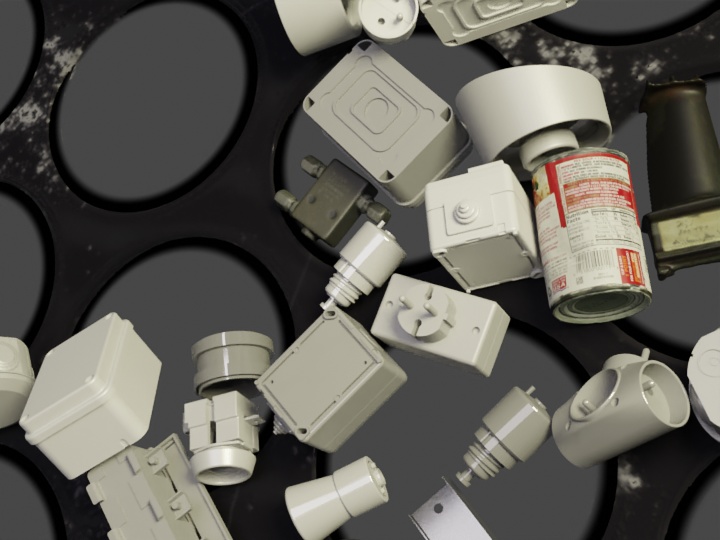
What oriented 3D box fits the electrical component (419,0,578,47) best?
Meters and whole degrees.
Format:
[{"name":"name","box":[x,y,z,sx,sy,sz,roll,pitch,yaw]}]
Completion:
[{"name":"electrical component","box":[0.101,-0.227,0.818,0.113,0.078,0.057,-16,69,18]}]

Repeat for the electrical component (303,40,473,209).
[{"name":"electrical component","box":[0.022,-0.110,0.821,0.078,0.057,0.113,-46,60,3]}]

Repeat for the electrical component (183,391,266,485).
[{"name":"electrical component","box":[-0.102,0.126,0.796,0.066,0.048,0.055,-16,58,18]}]

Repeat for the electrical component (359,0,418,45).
[{"name":"electrical component","box":[0.022,-0.193,0.815,0.043,0.081,0.043,0,97,2]}]

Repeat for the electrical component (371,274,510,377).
[{"name":"electrical component","box":[0.050,0.033,0.745,0.083,0.076,0.047,16,78,28]}]

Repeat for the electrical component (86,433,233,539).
[{"name":"electrical component","box":[-0.146,0.188,0.782,0.079,0.063,0.121,-39,61,7]}]

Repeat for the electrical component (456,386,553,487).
[{"name":"electrical component","box":[0.096,0.113,0.716,0.078,0.040,0.040,-45,60,3]}]

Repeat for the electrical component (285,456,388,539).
[{"name":"electrical component","box":[-0.014,0.158,0.748,0.065,0.044,0.044,-28,62,7]}]

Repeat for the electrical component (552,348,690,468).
[{"name":"electrical component","box":[0.169,0.080,0.686,0.077,0.044,0.079,-39,14,43]}]

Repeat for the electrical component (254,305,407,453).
[{"name":"electrical component","box":[-0.023,0.084,0.767,0.096,0.061,0.061,-45,60,3]}]

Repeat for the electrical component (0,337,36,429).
[{"name":"electrical component","box":[-0.305,0.094,0.879,0.080,0.080,0.051,-30,57,11]}]

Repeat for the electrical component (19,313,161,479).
[{"name":"electrical component","box":[-0.202,0.092,0.814,0.078,0.057,0.113,-31,24,11]}]

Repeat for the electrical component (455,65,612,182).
[{"name":"electrical component","box":[0.123,-0.105,0.753,0.099,0.099,0.064,-21,70,16]}]

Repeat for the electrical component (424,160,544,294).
[{"name":"electrical component","box":[0.085,-0.033,0.743,0.062,0.096,0.061,-13,64,19]}]

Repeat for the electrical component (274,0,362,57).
[{"name":"electrical component","box":[-0.030,-0.232,0.864,0.060,0.108,0.108,-12,67,13]}]

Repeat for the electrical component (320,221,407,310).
[{"name":"electrical component","box":[0.000,0.000,0.800,0.078,0.040,0.040,-49,60,1]}]

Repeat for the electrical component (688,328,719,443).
[{"name":"electrical component","box":[0.242,0.070,0.661,0.080,0.051,0.080,-8,68,21]}]
